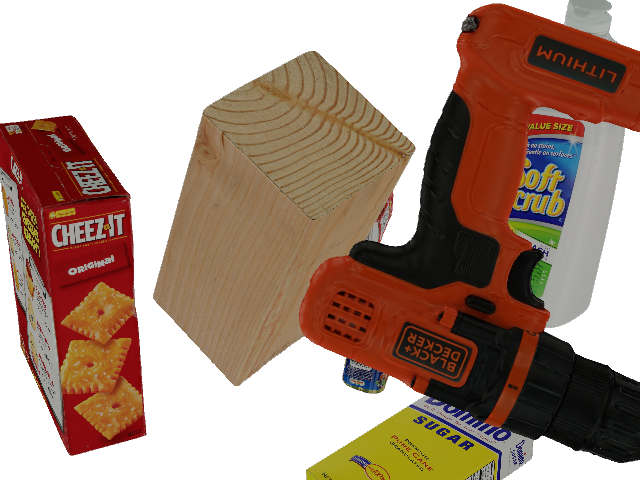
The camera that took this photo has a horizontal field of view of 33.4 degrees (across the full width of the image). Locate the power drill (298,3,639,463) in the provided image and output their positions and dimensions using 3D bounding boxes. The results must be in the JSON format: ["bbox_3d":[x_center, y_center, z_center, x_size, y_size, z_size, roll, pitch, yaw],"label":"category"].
[{"bbox_3d":[0.102,-0.003,0.503,0.184,0.188,0.057,22,7,3],"label":"power drill"}]

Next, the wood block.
[{"bbox_3d":[-0.031,-0.007,0.670,0.090,0.091,0.206,-35,-17,-33],"label":"wood block"}]

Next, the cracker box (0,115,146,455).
[{"bbox_3d":[-0.194,0.031,0.833,0.072,0.214,0.164,-11,31,-24],"label":"cracker box"}]

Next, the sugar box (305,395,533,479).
[{"bbox_3d":[0.085,0.187,0.893,0.176,0.048,0.093,-29,44,-27],"label":"sugar box"}]

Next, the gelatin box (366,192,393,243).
[{"bbox_3d":[0.015,-0.024,0.941,0.089,0.030,0.073,7,25,11],"label":"gelatin box"}]

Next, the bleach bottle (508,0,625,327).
[{"bbox_3d":[0.173,-0.061,0.799,0.067,0.251,0.103,-25,42,-34],"label":"bleach bottle"}]

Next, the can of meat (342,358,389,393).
[{"bbox_3d":[0.063,0.120,1.265,0.057,0.084,0.102,13,26,10],"label":"can of meat"}]
